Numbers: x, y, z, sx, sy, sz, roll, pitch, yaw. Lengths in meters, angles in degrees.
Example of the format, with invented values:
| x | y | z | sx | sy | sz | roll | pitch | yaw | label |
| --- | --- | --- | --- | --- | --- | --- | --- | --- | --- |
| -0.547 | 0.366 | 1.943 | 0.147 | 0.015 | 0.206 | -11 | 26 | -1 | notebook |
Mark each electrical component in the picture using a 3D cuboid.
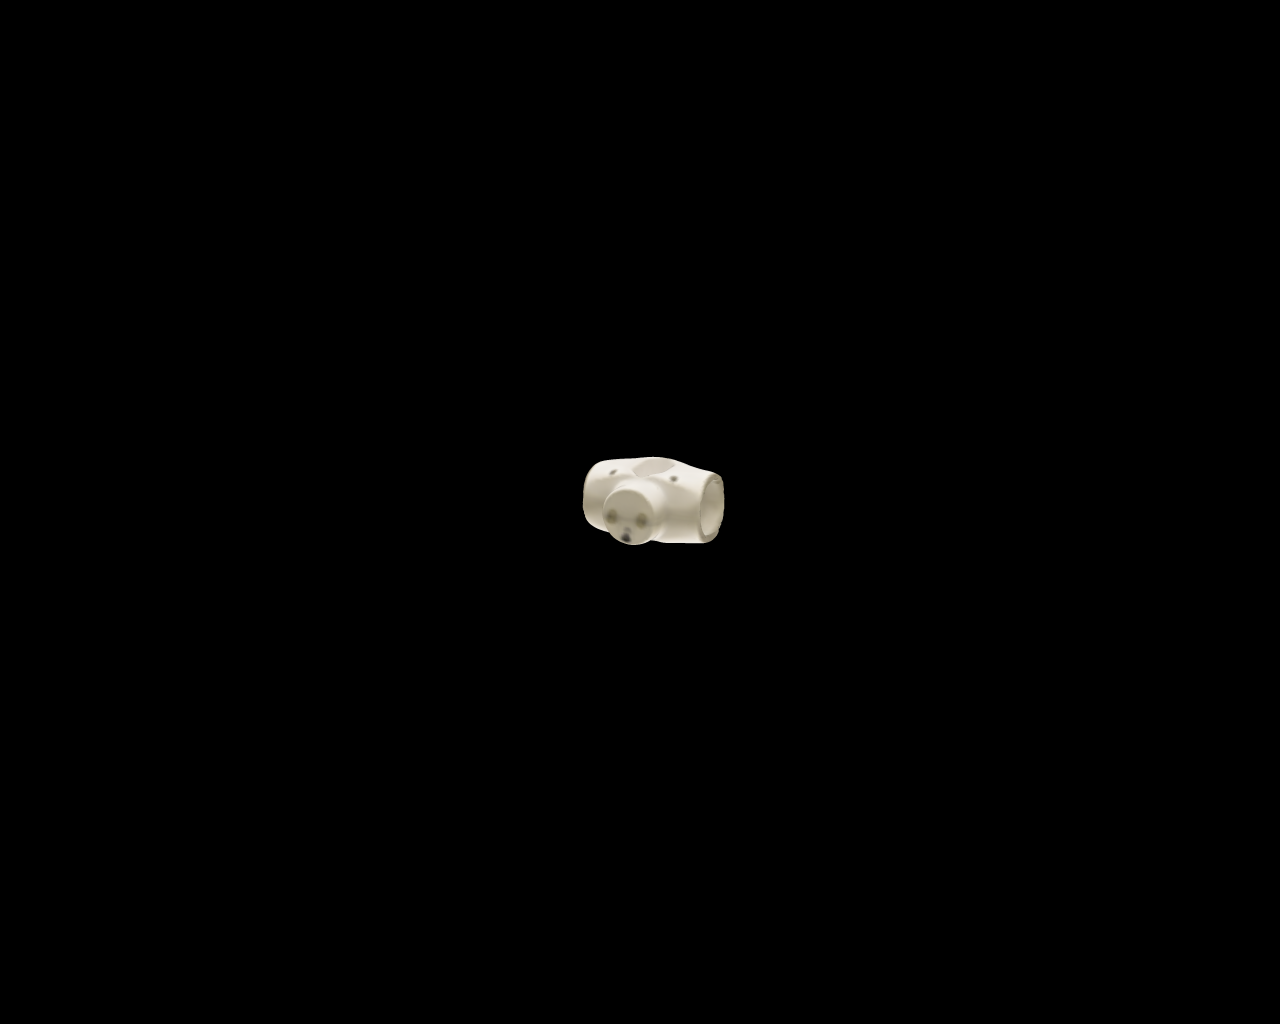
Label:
| x | y | z | sx | sy | sz | roll | pitch | yaw | label |
| --- | --- | --- | --- | --- | --- | --- | --- | --- | --- |
| 0.001 | -0.003 | 0.650 | 0.077 | 0.043 | 0.079 | 8 | 20 | 24 | electrical component |
